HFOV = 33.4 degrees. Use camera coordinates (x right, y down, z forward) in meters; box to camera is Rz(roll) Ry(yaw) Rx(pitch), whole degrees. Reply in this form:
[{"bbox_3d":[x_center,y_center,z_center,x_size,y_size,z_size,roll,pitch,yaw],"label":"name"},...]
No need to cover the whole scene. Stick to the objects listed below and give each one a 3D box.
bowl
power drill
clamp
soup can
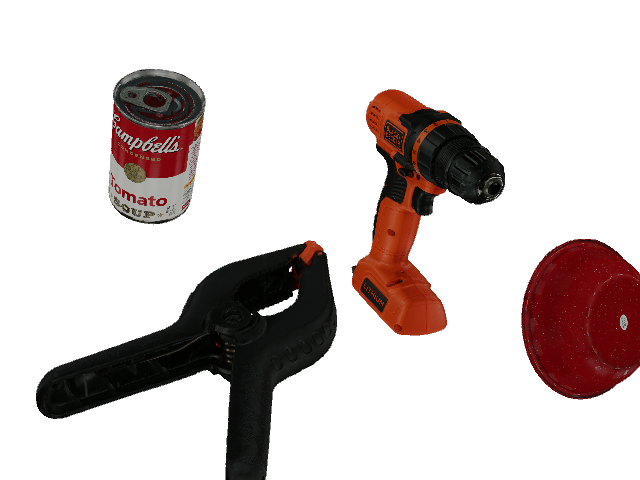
[{"bbox_3d":[0.277,0.078,1.048,0.161,0.162,0.055,0,-1,-29],"label":"bowl"},{"bbox_3d":[0.086,-0.017,0.903,0.057,0.188,0.185,-3,27,-23],"label":"power drill"},{"bbox_3d":[-0.038,0.058,0.521,0.120,0.039,0.171,31,47,27],"label":"clamp"},{"bbox_3d":[-0.128,-0.071,0.820,0.068,0.068,0.102,0,-44,-15],"label":"soup can"}]
